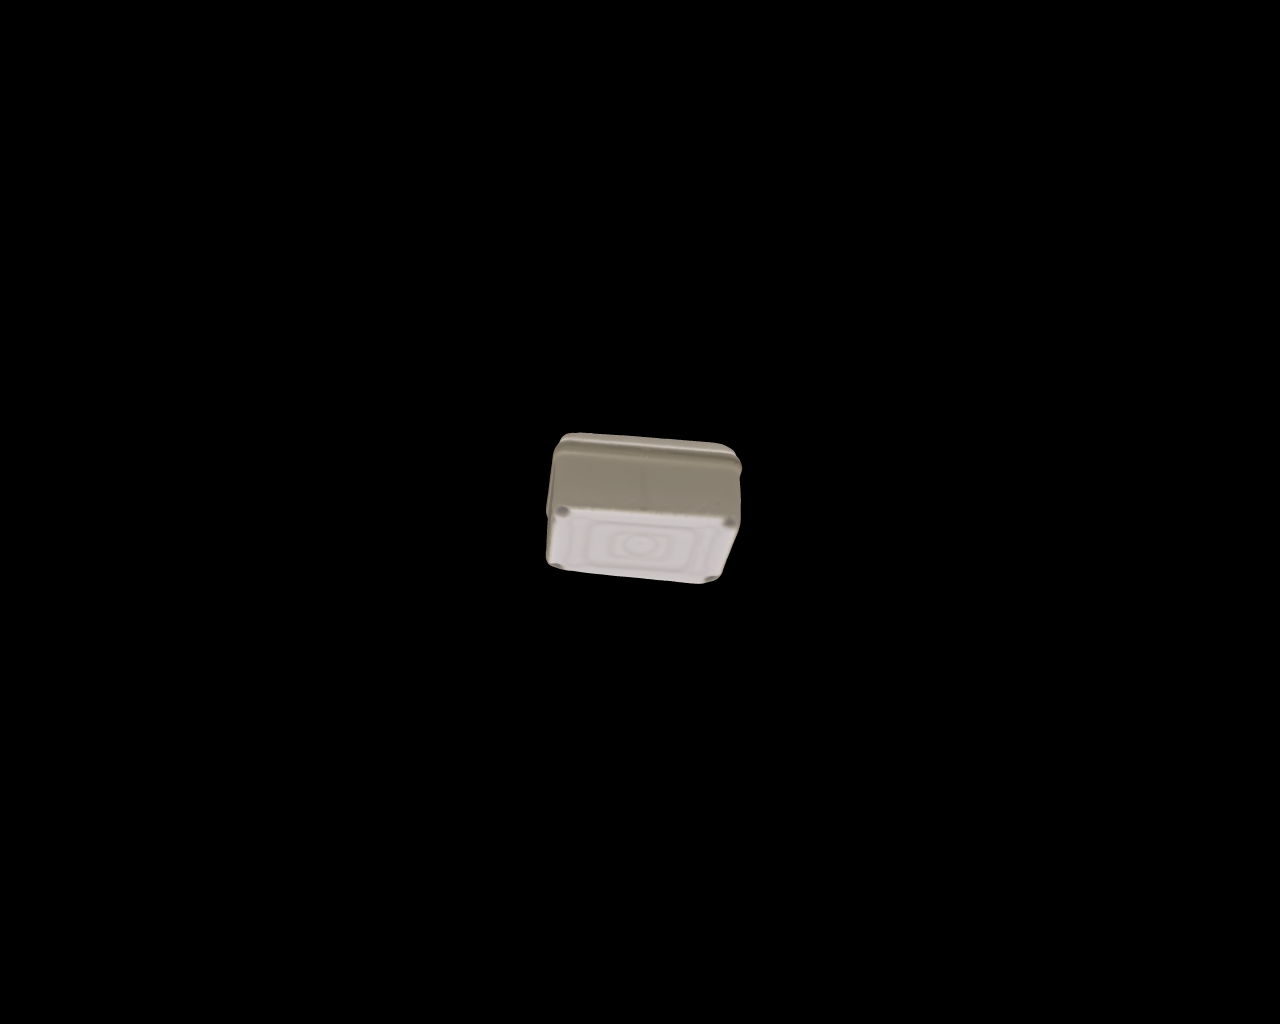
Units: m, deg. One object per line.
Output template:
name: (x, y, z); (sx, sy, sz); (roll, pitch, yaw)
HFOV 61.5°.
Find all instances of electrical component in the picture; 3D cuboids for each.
electrical component: (0.001, -0.003, 0.650); (0.113, 0.057, 0.078); (5, -35, -7)
